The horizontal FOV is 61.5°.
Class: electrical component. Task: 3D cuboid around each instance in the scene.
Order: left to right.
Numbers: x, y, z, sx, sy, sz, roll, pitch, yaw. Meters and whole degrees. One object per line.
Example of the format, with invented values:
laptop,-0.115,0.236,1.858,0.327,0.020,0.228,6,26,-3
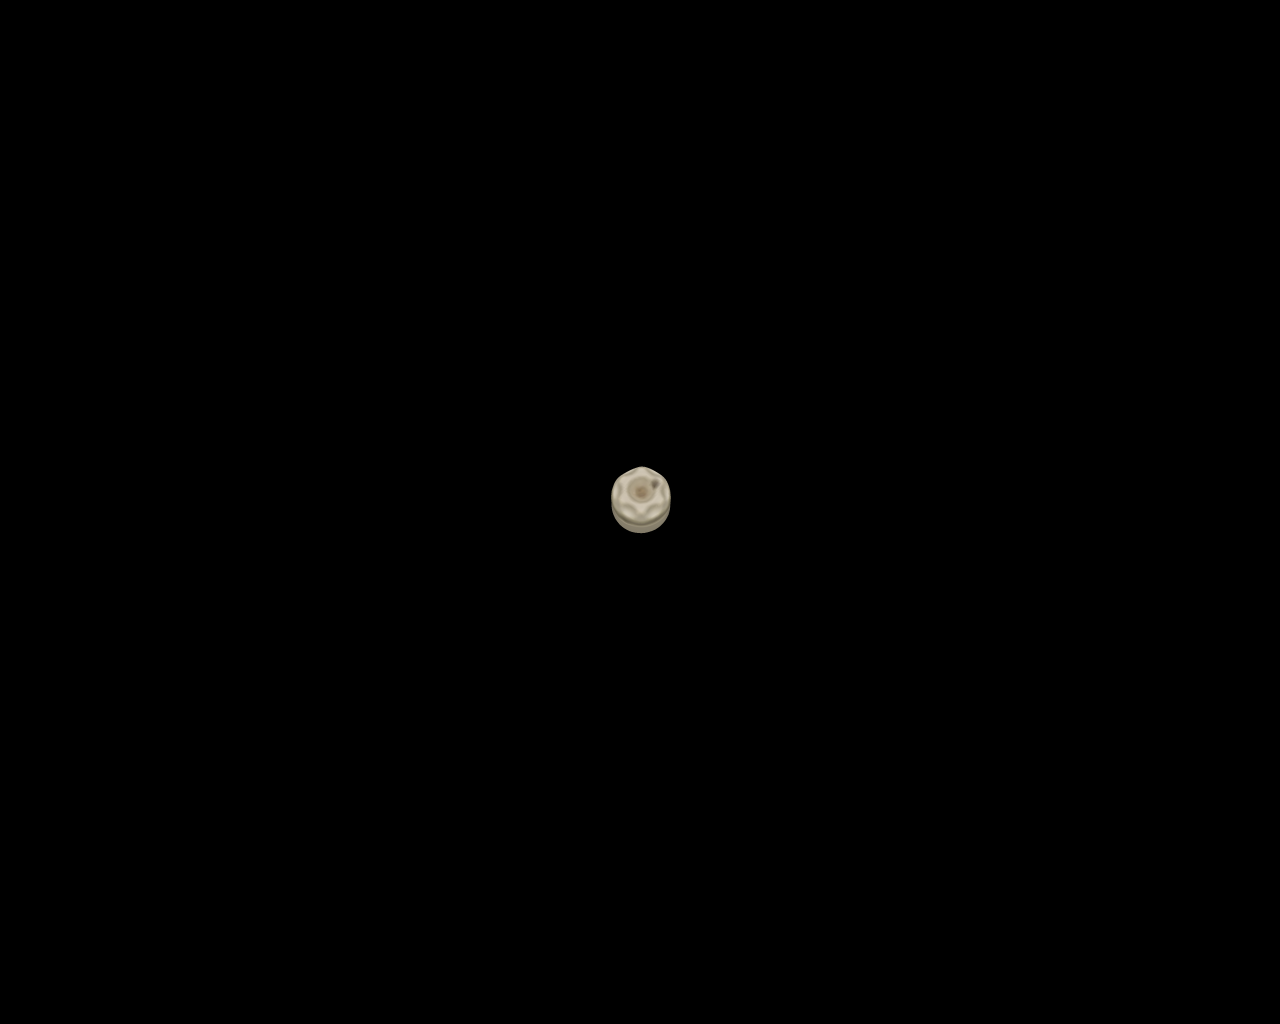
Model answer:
electrical component,0.001,-0.003,0.650,0.035,0.035,0.061,0,-20,0
